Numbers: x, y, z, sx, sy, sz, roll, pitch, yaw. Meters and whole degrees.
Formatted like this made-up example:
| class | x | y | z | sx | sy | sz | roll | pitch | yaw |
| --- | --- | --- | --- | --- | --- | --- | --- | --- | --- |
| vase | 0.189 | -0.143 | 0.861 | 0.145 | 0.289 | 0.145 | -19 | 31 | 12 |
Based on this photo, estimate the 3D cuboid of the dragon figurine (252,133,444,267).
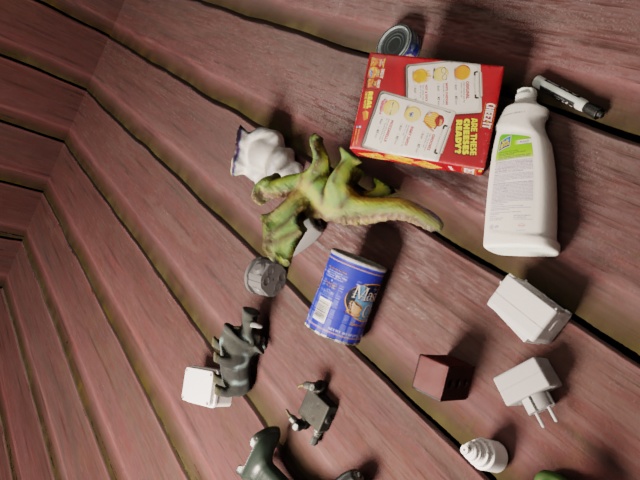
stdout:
| class | x | y | z | sx | sy | sz | roll | pitch | yaw |
| --- | --- | --- | --- | --- | --- | --- | --- | --- | --- |
| dragon figurine | 0.003 | -0.046 | 0.924 | 0.243 | 0.120 | 0.417 | -47 | 44 | -1 |

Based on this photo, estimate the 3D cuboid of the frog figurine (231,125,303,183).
| class | x | y | z | sx | sy | sz | roll | pitch | yaw |
| --- | --- | --- | --- | --- | --- | --- | --- | --- | --- |
| frog figurine | -0.109 | -0.182 | 1.162 | 0.160 | 0.121 | 0.139 | 13 | 75 | 10 |
